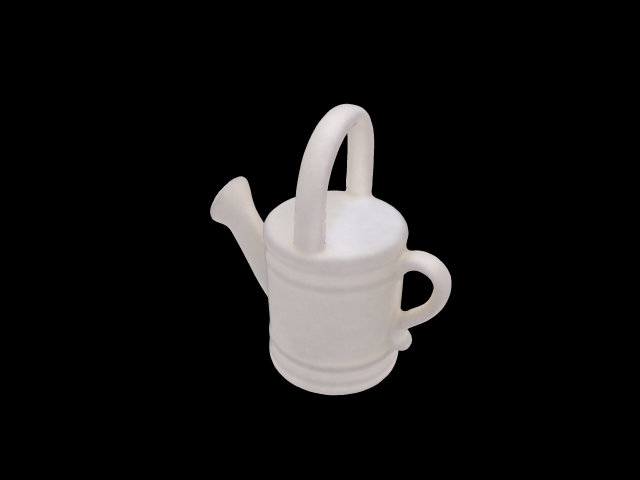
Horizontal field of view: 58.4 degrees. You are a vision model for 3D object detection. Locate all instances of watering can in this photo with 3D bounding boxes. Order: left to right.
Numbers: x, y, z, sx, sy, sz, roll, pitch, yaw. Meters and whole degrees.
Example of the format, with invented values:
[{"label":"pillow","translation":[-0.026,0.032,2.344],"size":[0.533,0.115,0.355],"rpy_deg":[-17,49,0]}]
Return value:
[{"label":"watering can","translation":[0.003,0.002,0.398],"size":[0.172,0.194,0.101],"rpy_deg":[3,31,5]}]
